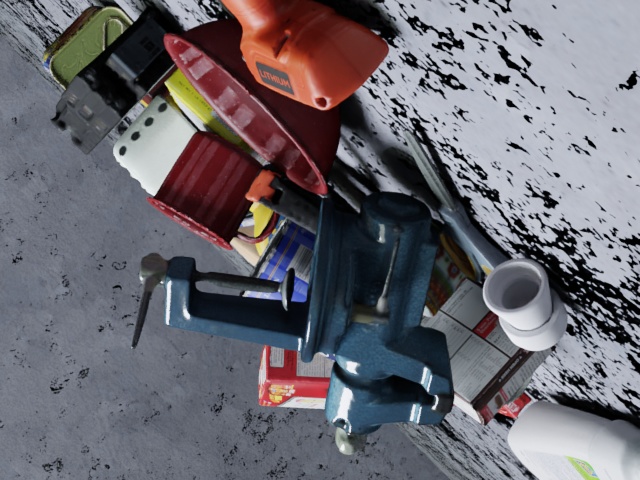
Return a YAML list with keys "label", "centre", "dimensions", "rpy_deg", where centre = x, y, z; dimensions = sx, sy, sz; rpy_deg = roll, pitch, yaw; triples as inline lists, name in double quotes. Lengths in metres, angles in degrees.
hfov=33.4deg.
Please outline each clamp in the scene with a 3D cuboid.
- label: "clamp"
  centre: [0.011, -0.020, 0.911]
  dimensions: [0.165, 0.036, 0.209]
  rpy_deg: [36, -171, 24]

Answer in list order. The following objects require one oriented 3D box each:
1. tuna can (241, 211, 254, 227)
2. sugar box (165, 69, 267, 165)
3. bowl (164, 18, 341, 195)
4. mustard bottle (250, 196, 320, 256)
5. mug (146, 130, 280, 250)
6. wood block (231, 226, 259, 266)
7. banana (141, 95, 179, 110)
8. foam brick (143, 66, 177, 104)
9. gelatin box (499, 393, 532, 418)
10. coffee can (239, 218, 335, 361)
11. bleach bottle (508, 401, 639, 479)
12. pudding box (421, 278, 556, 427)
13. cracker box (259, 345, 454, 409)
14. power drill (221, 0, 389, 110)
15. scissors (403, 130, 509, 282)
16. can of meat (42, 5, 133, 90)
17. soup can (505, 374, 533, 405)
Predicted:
- label: "tuna can"
  centre: [-0.086, -0.058, 1.180]
  dimensions: [0.086, 0.086, 0.033]
  rpy_deg: [41, 175, 16]
- label: "sugar box"
  centre: [-0.096, -0.116, 1.072]
  dimensions: [0.093, 0.048, 0.176]
  rpy_deg: [42, 176, 7]
- label: "bowl"
  centre: [-0.037, -0.107, 0.770]
  dimensions: [0.162, 0.055, 0.162]
  rpy_deg: [42, 173, 6]
- label: "mustard bottle"
  centre: [-0.007, 0.001, 1.056]
  dimensions: [0.191, 0.096, 0.058]
  rpy_deg: [43, 174, 1]
- label: "mug"
  centre: [-0.091, -0.042, 0.992]
  dimensions: [0.117, 0.081, 0.093]
  rpy_deg: [30, 172, 6]
- label: "wood block"
  centre: [-0.025, 0.006, 1.201]
  dimensions: [0.090, 0.091, 0.206]
  rpy_deg: [48, 171, -38]
- label: "banana"
  centre: [-0.142, -0.117, 1.261]
  dimensions: [0.198, 0.037, 0.069]
  rpy_deg: [50, -155, 23]
- label: "foam brick"
  centre: [-0.177, -0.178, 1.124]
  dimensions: [0.053, 0.051, 0.078]
  rpy_deg: [43, 173, -5]
- label: "gelatin box"
  centre: [0.186, 0.160, 1.183]
  dimensions: [0.073, 0.030, 0.089]
  rpy_deg: [44, 173, -4]
- label: "coffee can"
  centre: [0.009, 0.050, 0.968]
  dimensions: [0.140, 0.103, 0.103]
  rpy_deg: [30, 174, -5]
- label: "bleach bottle"
  centre: [0.250, 0.194, 0.929]
  dimensions: [0.102, 0.068, 0.251]
  rpy_deg: [42, 170, -4]
- label: "pudding box"
  centre: [0.122, 0.086, 0.883]
  dimensions: [0.114, 0.090, 0.039]
  rpy_deg: [35, 168, 46]
- label: "cracker box"
  centre: [0.044, 0.138, 1.144]
  dimensions: [0.213, 0.072, 0.164]
  rpy_deg: [3, 162, -4]
- label: "power drill"
  centre: [-0.042, -0.154, 0.545]
  dimensions: [0.187, 0.057, 0.185]
  rpy_deg: [51, 173, -32]
- label: "scissors"
  centre: [0.107, -0.005, 0.739]
  dimensions: [0.096, 0.016, 0.201]
  rpy_deg: [40, 172, 23]
- label: "can of meat"
  centre: [-0.250, -0.207, 1.157]
  dimensions: [0.057, 0.102, 0.084]
  rpy_deg: [46, 174, -26]
- label: "soup can"
  centre: [0.138, 0.102, 0.970]
  dimensions: [0.068, 0.068, 0.102]
  rpy_deg: [47, 171, -29]
